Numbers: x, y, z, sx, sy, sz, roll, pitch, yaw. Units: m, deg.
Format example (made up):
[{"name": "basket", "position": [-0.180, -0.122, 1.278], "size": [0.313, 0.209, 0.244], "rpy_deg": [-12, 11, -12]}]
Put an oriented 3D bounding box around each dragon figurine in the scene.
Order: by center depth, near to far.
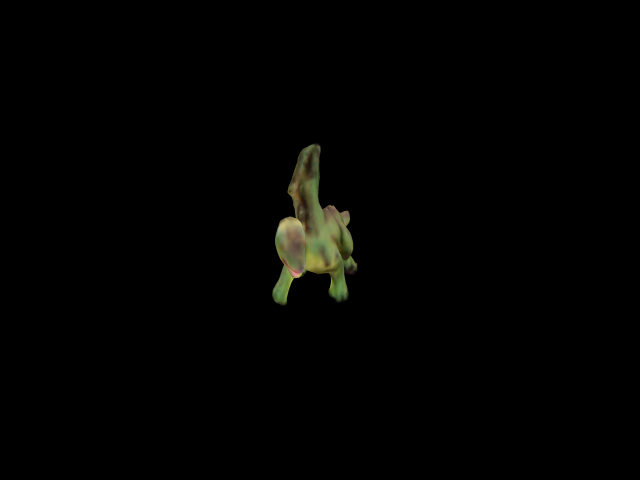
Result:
[{"name": "dragon figurine", "position": [0.003, -0.043, 0.850], "size": [0.122, 0.238, 0.419], "rpy_deg": [5, 30, 10]}]
